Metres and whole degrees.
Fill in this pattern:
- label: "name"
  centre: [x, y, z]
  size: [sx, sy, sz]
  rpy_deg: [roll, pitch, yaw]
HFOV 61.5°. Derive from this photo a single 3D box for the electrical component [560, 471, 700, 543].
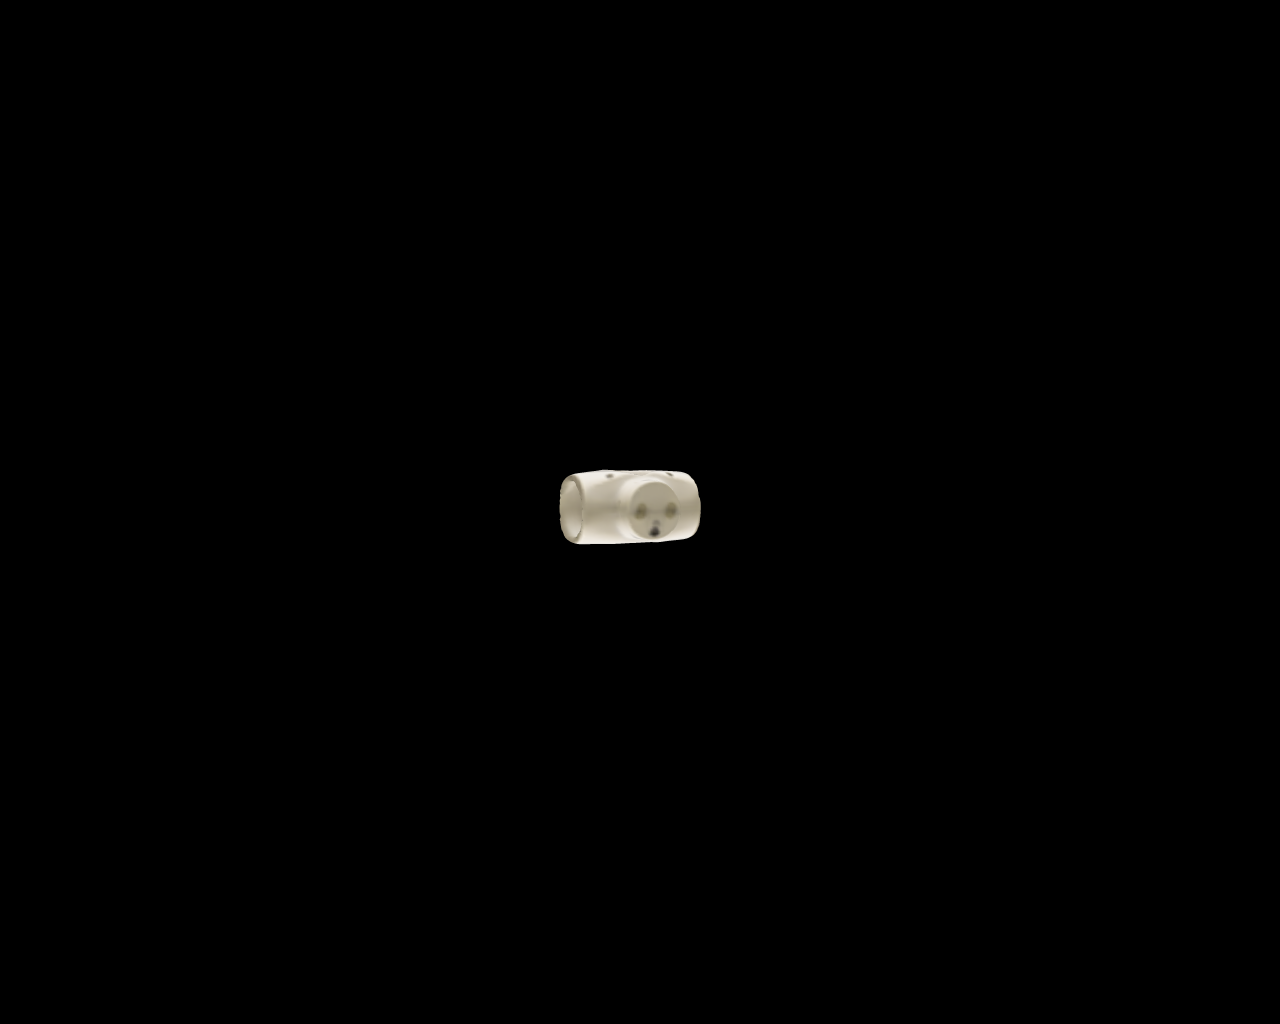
- label: "electrical component"
  centre: [0.001, -0.003, 0.650]
  size: [0.077, 0.043, 0.079]
  rpy_deg: [-2, 4, -23]
